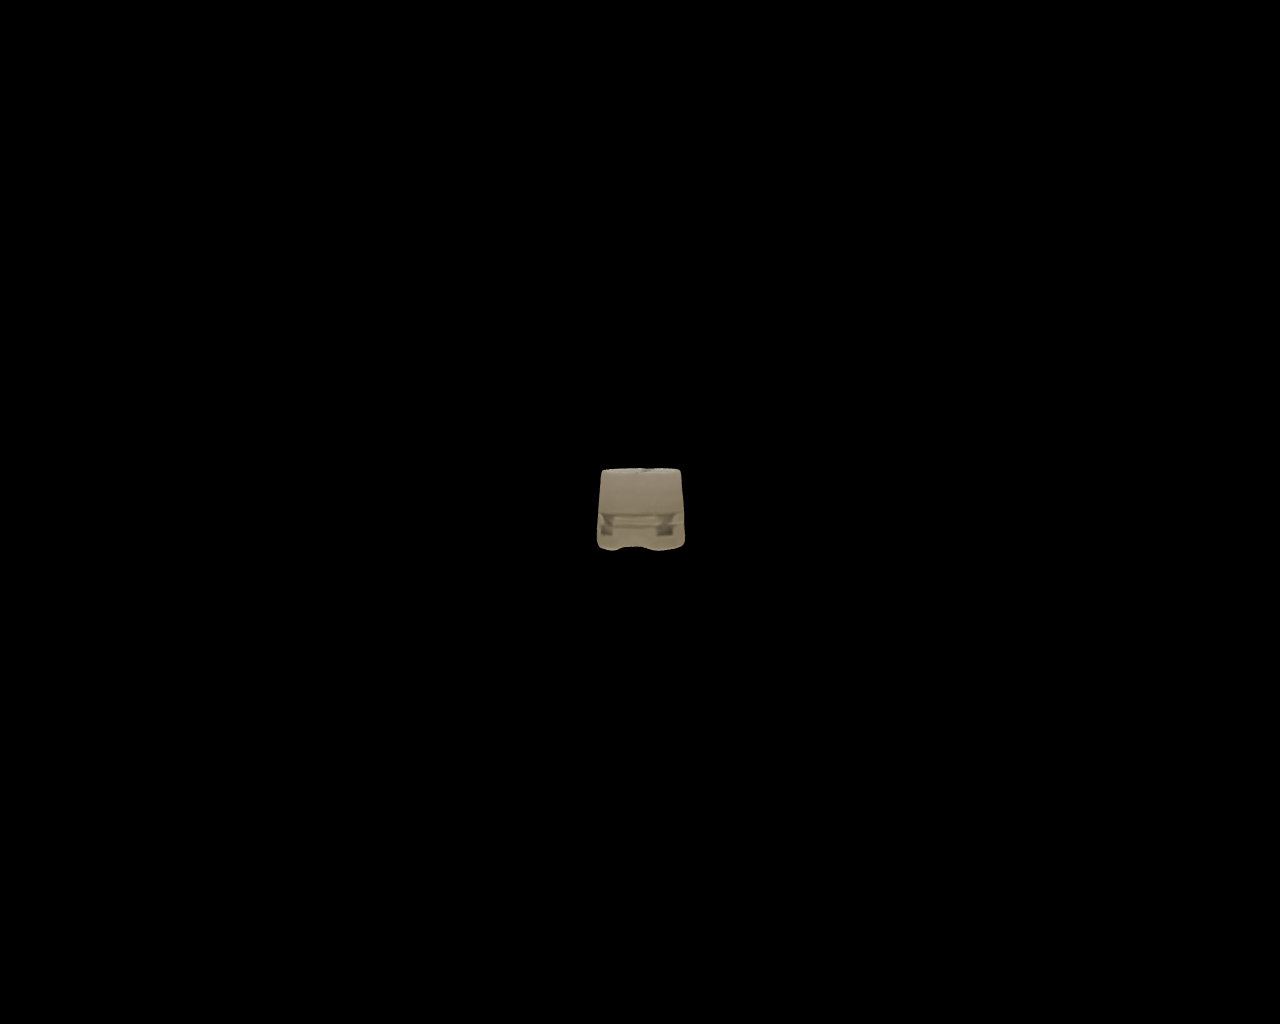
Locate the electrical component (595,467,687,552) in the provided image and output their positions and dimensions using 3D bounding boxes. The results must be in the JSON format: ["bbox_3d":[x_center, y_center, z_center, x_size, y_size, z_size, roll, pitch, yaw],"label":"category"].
[{"bbox_3d":[0.001,-0.003,0.650,0.055,0.047,0.055,0,5,0],"label":"electrical component"}]
